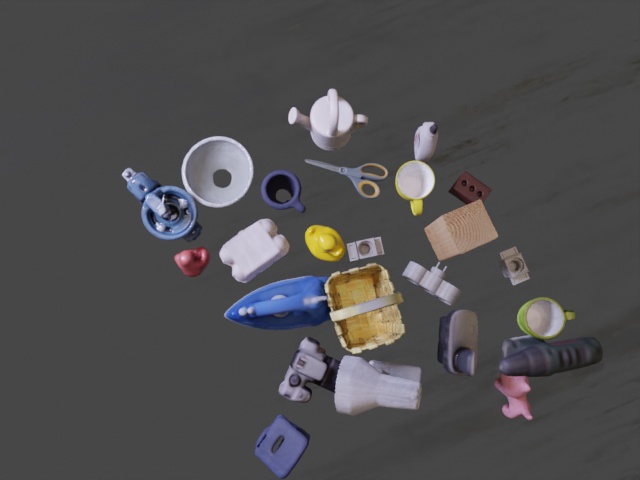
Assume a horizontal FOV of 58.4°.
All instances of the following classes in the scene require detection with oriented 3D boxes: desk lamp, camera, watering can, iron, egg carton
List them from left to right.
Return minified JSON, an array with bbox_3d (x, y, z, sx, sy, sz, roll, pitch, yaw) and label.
[{"bbox_3d":[-0.152,0.023,1.330,0.150,0.069,0.107,-37,85,-4],"label":"egg carton"},{"bbox_3d":[-0.096,0.150,1.280,0.258,0.141,0.119,-10,84,-2],"label":"iron"},{"bbox_3d":[-0.006,0.307,1.284,0.137,0.101,0.143,24,84,2],"label":"camera"},{"bbox_3d":[0.020,-0.274,1.302,0.173,0.194,0.101,-21,84,-3],"label":"watering can"},{"bbox_3d":[0.130,0.314,1.227,0.203,0.213,0.118,7,83,1],"label":"desk lamp"}]

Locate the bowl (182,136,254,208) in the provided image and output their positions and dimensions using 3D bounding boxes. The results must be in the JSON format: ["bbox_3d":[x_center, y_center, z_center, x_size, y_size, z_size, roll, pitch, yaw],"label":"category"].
[{"bbox_3d":[-0.234,-0.154,1.346,0.167,0.074,0.167,0,84,0],"label":"bowl"}]

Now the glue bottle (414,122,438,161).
[{"bbox_3d":[0.247,-0.235,1.310,0.037,0.173,0.078,-4,83,0],"label":"glue bottle"}]

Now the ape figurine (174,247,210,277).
[{"bbox_3d":[-0.298,0.046,1.315,0.078,0.092,0.076,12,84,1],"label":"ape figurine"}]

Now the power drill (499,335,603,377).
[{"bbox_3d":[0.473,0.253,1.240,0.229,0.208,0.076,-10,84,-1],"label":"power drill"}]

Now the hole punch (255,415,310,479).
[{"bbox_3d":[-0.086,0.458,1.271,0.101,0.091,0.109,35,84,3],"label":"hole punch"}]

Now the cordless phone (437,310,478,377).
[{"bbox_3d":[0.320,0.227,1.253,0.094,0.185,0.148,1,83,0],"label":"cordless phone"}]

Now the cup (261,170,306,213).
[{"bbox_3d":[-0.077,-0.101,1.332,0.117,0.095,0.092,42,85,4],"label":"cup"}]

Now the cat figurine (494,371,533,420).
[{"bbox_3d":[0.439,0.340,1.276,0.067,0.117,0.128,-19,84,-2],"label":"cat figurine"}]

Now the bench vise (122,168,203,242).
[{"bbox_3d":[-0.368,-0.077,1.264,0.207,0.219,0.121,25,84,3],"label":"bench vise"}]

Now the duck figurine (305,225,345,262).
[{"bbox_3d":[0.012,0.005,1.325,0.104,0.086,0.077,38,85,4],"label":"duck figurine"}]
